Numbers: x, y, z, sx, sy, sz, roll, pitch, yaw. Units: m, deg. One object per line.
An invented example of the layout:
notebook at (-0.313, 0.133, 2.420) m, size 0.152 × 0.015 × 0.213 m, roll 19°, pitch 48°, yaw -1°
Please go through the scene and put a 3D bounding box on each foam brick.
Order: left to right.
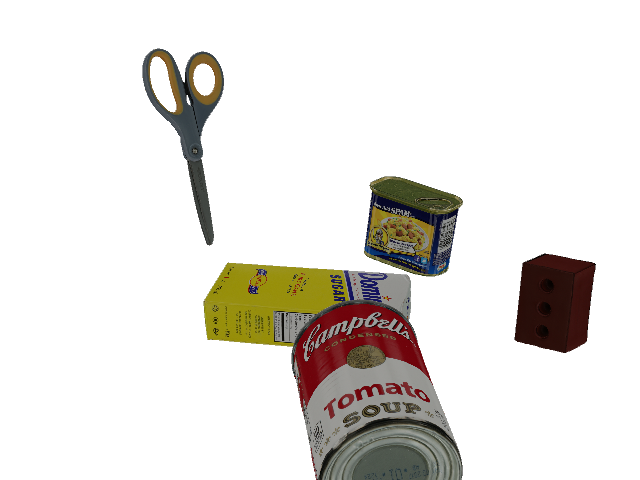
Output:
foam brick at (0.215, 0.057, 0.977) m, size 0.053 × 0.078 × 0.051 m, roll 12°, pitch 17°, yaw 34°

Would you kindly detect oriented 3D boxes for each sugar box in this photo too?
sugar box at (-0.009, 0.059, 0.962) m, size 0.176 × 0.048 × 0.093 m, roll 1°, pitch 22°, yaw 9°

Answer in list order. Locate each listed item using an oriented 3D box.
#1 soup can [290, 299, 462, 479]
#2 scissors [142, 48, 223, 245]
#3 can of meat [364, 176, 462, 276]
soup can at (0.025, 0.084, 0.520) m, size 0.068 × 0.068 × 0.102 m, roll 0°, pitch 28°, yaw -9°
scissors at (-0.118, -0.105, 1.092) m, size 0.096 × 0.202 × 0.016 m, roll -30°, pitch 14°, yaw -31°
can of meat at (0.100, -0.015, 1.183) m, size 0.102 × 0.084 × 0.057 m, roll 20°, pitch 27°, yaw 29°
